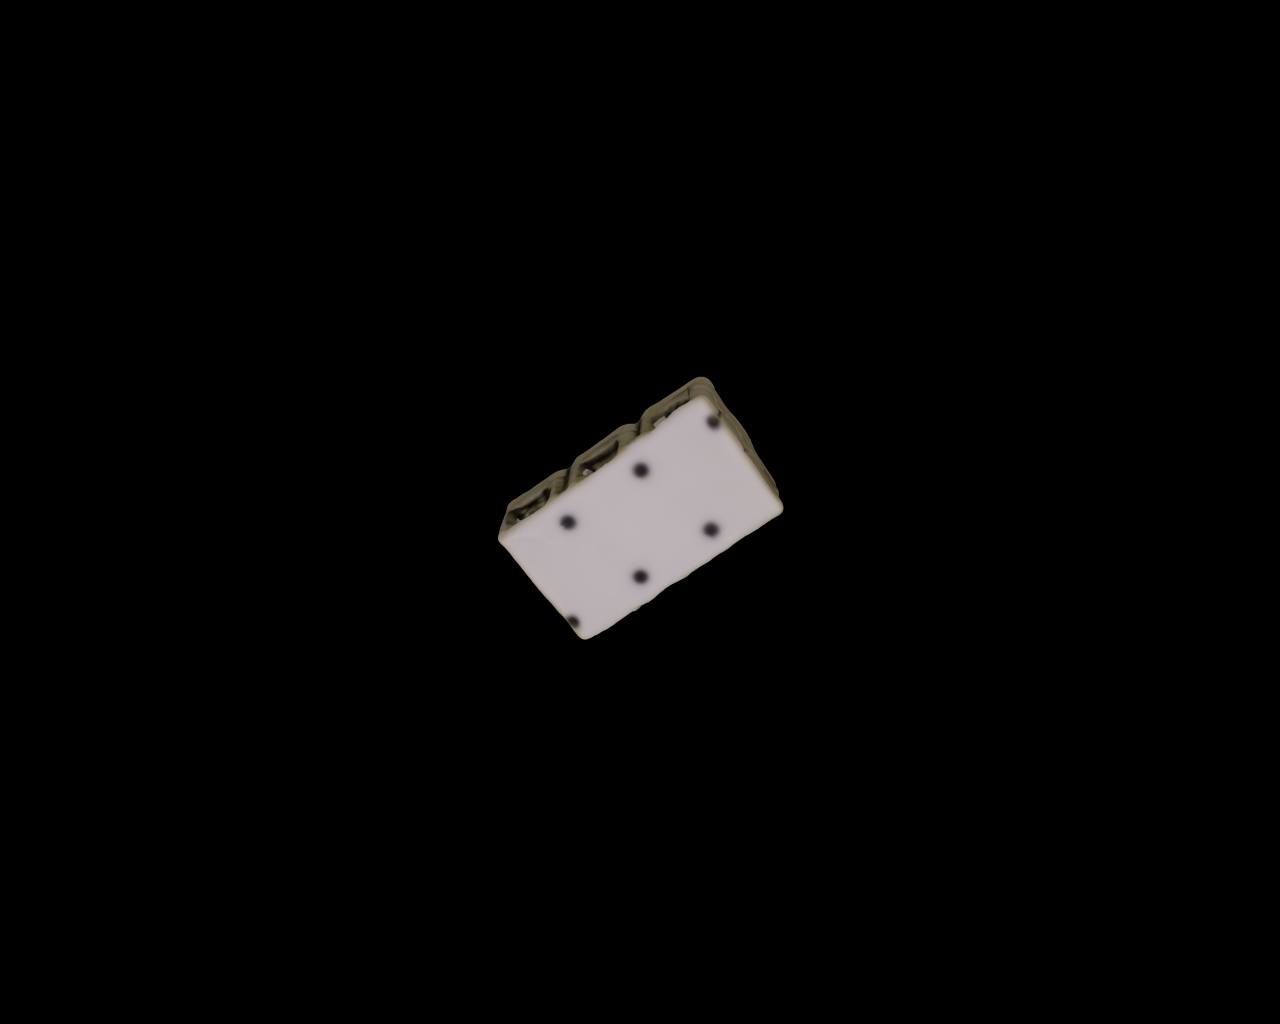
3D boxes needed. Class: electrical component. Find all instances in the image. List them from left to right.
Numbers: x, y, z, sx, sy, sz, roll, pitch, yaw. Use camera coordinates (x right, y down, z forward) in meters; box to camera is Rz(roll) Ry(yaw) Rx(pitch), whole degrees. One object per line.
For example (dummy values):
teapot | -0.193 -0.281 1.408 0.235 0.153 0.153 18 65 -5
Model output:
electrical component | 0.001 -0.003 0.650 0.150 0.089 0.062 -33 16 11
